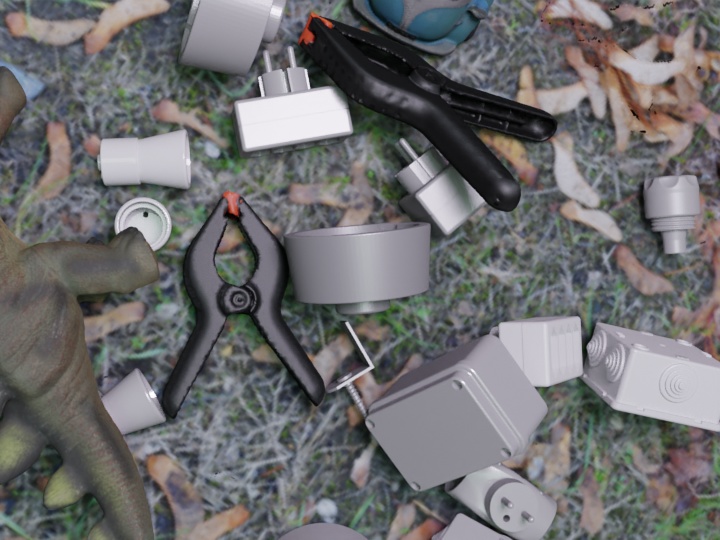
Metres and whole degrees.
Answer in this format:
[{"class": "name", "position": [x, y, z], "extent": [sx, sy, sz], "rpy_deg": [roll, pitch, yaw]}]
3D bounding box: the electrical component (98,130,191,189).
[{"class": "electrical component", "position": [-0.160, -0.080, 0.795], "extent": [0.065, 0.044, 0.044], "rpy_deg": [-3, 89, -5]}]

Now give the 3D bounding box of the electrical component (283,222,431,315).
[{"class": "electrical component", "position": [0.000, 0.000, 0.788], "extent": [0.108, 0.108, 0.060], "rpy_deg": [-6, 96, -9]}]

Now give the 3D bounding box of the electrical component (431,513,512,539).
[{"class": "electrical component", "position": [0.087, 0.238, 0.790], "extent": [0.100, 0.048, 0.099], "rpy_deg": [26, 46, 19]}]

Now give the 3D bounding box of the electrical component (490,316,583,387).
[{"class": "electrical component", "position": [0.122, 0.062, 0.826], "extent": [0.076, 0.083, 0.047], "rpy_deg": [-3, 89, 29]}]

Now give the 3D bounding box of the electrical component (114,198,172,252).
[{"class": "electrical component", "position": [-0.159, -0.032, 0.790], "extent": [0.040, 0.046, 0.040], "rpy_deg": [0, 89, -9]}]

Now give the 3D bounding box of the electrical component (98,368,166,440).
[{"class": "electrical component", "position": [-0.177, 0.104, 0.786], "extent": [0.055, 0.045, 0.045], "rpy_deg": [-29, 94, -8]}]

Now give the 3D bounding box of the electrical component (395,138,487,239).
[{"class": "electrical component", "position": [0.053, -0.068, 0.816], "extent": [0.047, 0.066, 0.076], "rpy_deg": [-40, 95, -8]}]

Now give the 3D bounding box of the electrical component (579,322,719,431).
[{"class": "electrical component", "position": [0.227, 0.079, 0.827], "extent": [0.100, 0.099, 0.048], "rpy_deg": [13, 99, -9]}]

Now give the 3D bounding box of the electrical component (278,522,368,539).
[{"class": "electrical component", "position": [-0.025, 0.248, 0.800], "extent": [0.108, 0.060, 0.108], "rpy_deg": [0, 89, -9]}]

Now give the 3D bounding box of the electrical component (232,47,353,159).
[{"class": "electrical component", "position": [-0.055, -0.130, 0.809], "extent": [0.083, 0.047, 0.075], "rpy_deg": [-11, 91, -9]}]

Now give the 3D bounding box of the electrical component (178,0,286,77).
[{"class": "electrical component", "position": [-0.087, -0.192, 0.777], "extent": [0.060, 0.108, 0.108], "rpy_deg": [16, 87, -15]}]

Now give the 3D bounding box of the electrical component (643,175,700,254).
[{"class": "electrical component", "position": [0.250, -0.044, 0.860], "extent": [0.043, 0.043, 0.062], "rpy_deg": [-4, 92, -9]}]

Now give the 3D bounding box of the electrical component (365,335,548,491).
[{"class": "electrical component", "position": [0.068, 0.107, 0.788], "extent": [0.078, 0.113, 0.057], "rpy_deg": [54, 43, -5]}]

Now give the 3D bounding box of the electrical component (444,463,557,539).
[{"class": "electrical component", "position": [0.111, 0.175, 0.815], "extent": [0.077, 0.079, 0.043], "rpy_deg": [35, 86, -7]}]
